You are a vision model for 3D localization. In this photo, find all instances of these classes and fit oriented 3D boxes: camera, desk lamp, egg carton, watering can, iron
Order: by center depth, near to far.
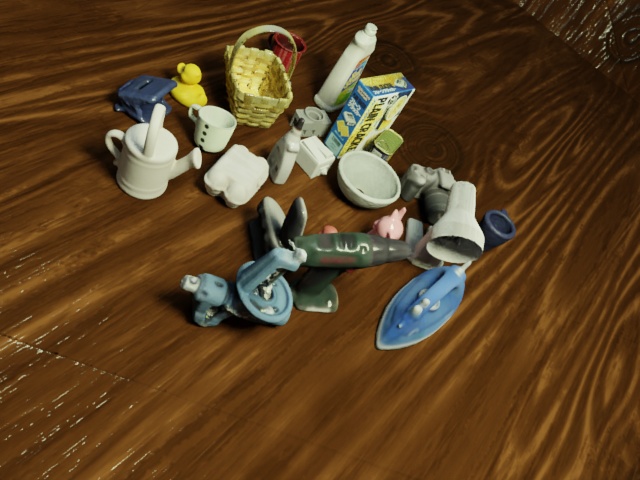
[{"bbox_3d":[-0.317,-0.176,1.099,0.173,0.194,0.100,0,54,-29],"label":"watering can"},{"bbox_3d":[0.222,0.130,1.192,0.118,0.141,0.259,46,46,12],"label":"iron"},{"bbox_3d":[-0.177,-0.138,1.235,0.107,0.069,0.150,32,45,-3],"label":"egg carton"},{"bbox_3d":[0.281,-0.020,1.297,0.118,0.213,0.203,21,47,-13],"label":"desk lamp"},{"bbox_3d":[0.287,-0.117,1.460,0.143,0.100,0.137,16,48,-17],"label":"camera"}]

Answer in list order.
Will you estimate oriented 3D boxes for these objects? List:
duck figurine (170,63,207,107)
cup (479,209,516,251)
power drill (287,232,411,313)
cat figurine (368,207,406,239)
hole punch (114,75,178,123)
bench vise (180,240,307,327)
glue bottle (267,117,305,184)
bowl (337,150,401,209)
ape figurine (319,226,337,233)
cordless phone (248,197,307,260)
[{"bbox_3d":[-0.302,-0.368,1.341,0.104,0.086,0.078,45,46,11],"label":"duck figurine"},{"bbox_3d":[0.442,-0.024,1.476,0.091,0.095,0.118,34,45,0],"label":"cup"},{"bbox_3d":[0.032,0.056,1.097,0.230,0.208,0.075,7,51,-25],"label":"power drill"},{"bbox_3d":[0.160,-0.030,1.305,0.067,0.117,0.128,40,45,6],"label":"cat figurine"},{"bbox_3d":[-0.381,-0.319,1.252,0.101,0.091,0.109,33,45,-2],"label":"hole punch"},{"bbox_3d":[-0.121,0.084,0.979,0.208,0.219,0.121,-6,58,-33],"label":"bench vise"},{"bbox_3d":[-0.071,-0.206,1.279,0.037,0.173,0.078,0,54,-29],"label":"glue bottle"},{"bbox_3d":[0.107,-0.134,1.389,0.168,0.074,0.167,16,48,-18],"label":"bowl"},{"bbox_3d":[0.011,0.004,1.210,0.078,0.092,0.076,-1,55,-30],"label":"ape figurine"},{"bbox_3d":[-0.068,-0.042,1.137,0.094,0.185,0.147,0,54,-29],"label":"cordless phone"}]
